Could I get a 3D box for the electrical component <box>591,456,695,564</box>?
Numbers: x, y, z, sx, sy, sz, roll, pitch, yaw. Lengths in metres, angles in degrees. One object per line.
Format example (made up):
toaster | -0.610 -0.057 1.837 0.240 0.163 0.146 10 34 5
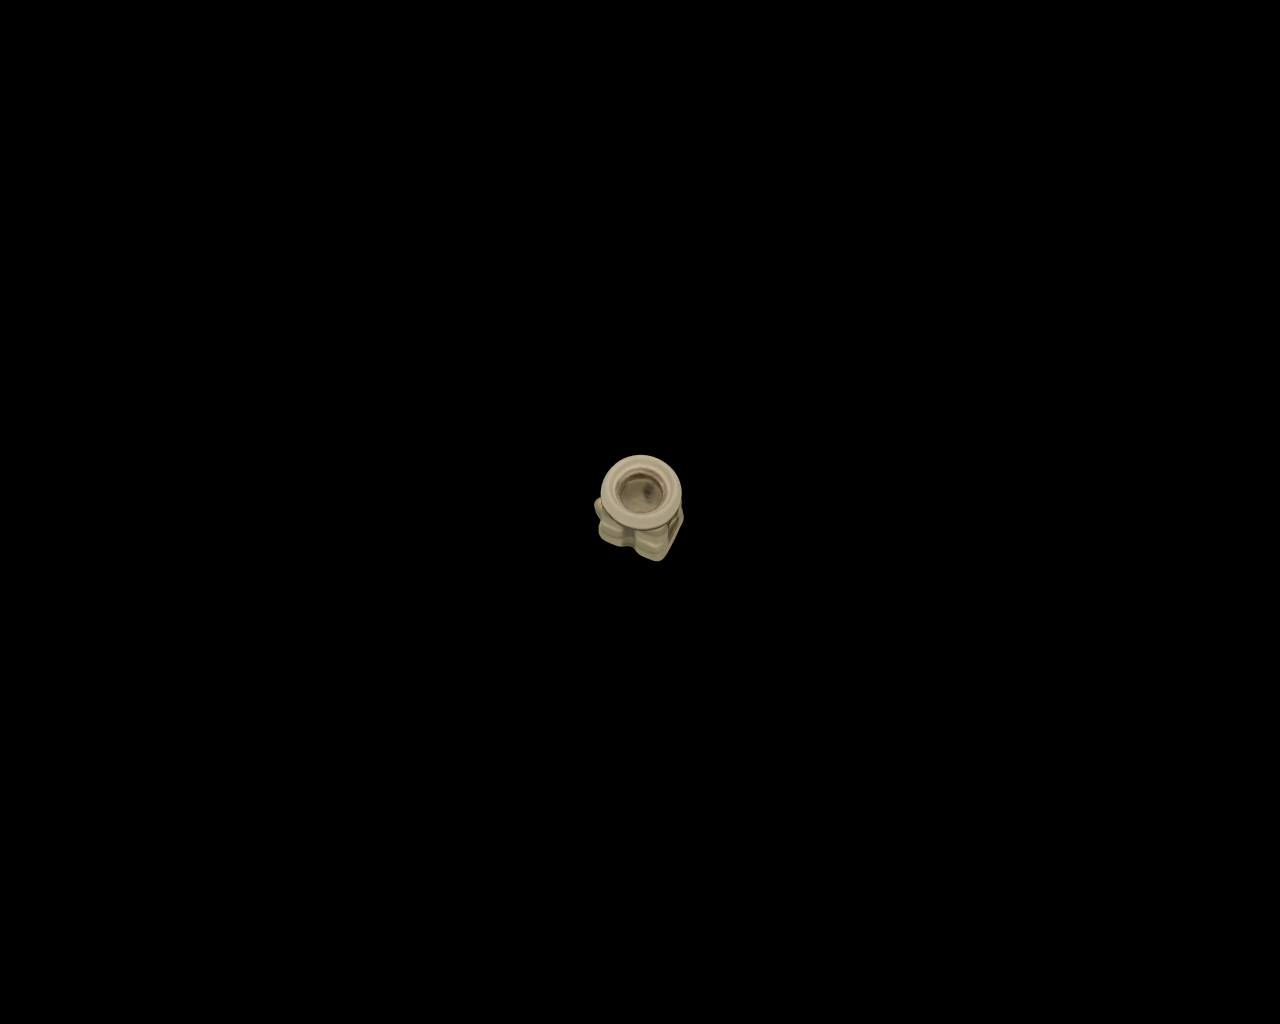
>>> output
electrical component | 0.001 -0.003 0.650 0.066 0.048 0.055 22 -24 10
